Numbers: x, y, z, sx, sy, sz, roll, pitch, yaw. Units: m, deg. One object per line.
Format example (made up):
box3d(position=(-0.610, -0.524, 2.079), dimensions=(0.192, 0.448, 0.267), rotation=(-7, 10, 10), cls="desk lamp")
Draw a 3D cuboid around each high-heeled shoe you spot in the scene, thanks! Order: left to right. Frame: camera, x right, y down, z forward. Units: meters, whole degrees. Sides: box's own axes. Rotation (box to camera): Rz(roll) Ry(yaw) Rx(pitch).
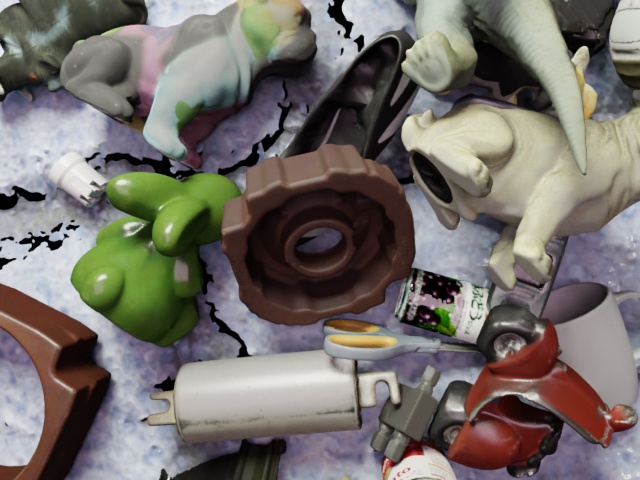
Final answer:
box3d(position=(0.000, -0.071, 0.481), dimensions=(0.086, 0.145, 0.248), rotation=(39, 90, 5), cls="high-heeled shoe")

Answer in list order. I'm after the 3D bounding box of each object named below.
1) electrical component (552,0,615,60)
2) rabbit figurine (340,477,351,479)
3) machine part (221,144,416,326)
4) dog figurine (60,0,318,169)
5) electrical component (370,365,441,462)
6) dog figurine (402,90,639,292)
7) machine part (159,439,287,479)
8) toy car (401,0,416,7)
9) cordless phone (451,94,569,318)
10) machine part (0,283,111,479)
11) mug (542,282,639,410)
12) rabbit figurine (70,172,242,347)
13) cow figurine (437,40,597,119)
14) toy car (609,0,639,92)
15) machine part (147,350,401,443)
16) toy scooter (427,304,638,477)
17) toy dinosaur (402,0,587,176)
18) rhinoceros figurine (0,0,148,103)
box3d(position=(0.214, -0.243, 0.512), dimensions=(0.134, 0.058, 0.114), rotation=(15, 88, 4), cls="electrical component")
box3d(position=(-0.023, 0.296, 0.462), dimensions=(0.162, 0.173, 0.121), rotation=(-2, 92, 0), cls="rabbit figurine")
box3d(position=(-0.001, -0.001, 0.481), dimensions=(0.179, 0.056, 0.179), rotation=(-5, 129, -7), cls="machine part")
box3d(position=(-0.113, -0.186, 0.514), dimensions=(0.191, 0.108, 0.219), rotation=(34, 87, 4), cls="dog figurine")
box3d(position=(0.081, 0.161, 0.510), dimensions=(0.021, 0.063, 0.094), rotation=(32, 77, -12), cls="electrical component")
box3d(position=(0.181, -0.074, 0.413), dimensions=(0.190, 0.121, 0.172), rotation=(-38, 92, -5), cls="dog figurine")
box3d(position=(-0.100, 0.240, 0.523), dimensions=(0.139, 0.084, 0.039), rotation=(-20, 119, 15), cls="machine part")
box3d(position=(0.061, -0.326, 0.527), dimensions=(0.073, 0.056, 0.201), rotation=(-33, 84, 3), cls="toy car")
box3d(position=(0.160, -0.025, 0.488), dimensions=(0.147, 0.088, 0.184), rotation=(19, 85, 5), cls="cordless phone")
box3d(position=(-0.331, 0.155, 0.533), dimensions=(0.202, 0.087, 0.201), rotation=(25, 90, 6), cls="machine part")
box3d(position=(0.254, 0.098, 0.493), dimensions=(0.110, 0.081, 0.107), rotation=(-25, 99, 4), cls="mug")
box3d(position=(-0.147, -0.005, 0.502), dimensions=(0.121, 0.159, 0.170), rotation=(37, 76, 14), cls="rabbit figurine")
box3d(position=(0.182, -0.159, 0.492), dimensions=(0.167, 0.098, 0.068), rotation=(21, 86, 6), cls="cow figurine")
box3d(position=(0.310, -0.174, 0.461), dimensions=(0.161, 0.109, 0.103), rotation=(37, 97, -24), cls="toy car")
box3d(position=(-0.047, 0.147, 0.514), dimensions=(0.243, 0.079, 0.079), rotation=(-7, 88, 5), cls="machine part")
box3d(position=(0.180, 0.147, 0.463), dimensions=(0.135, 0.075, 0.183), rotation=(26, 127, 13), cls="toy scooter")
box3d(position=(0.095, -0.235, 0.407), dimensions=(0.192, 0.131, 0.404), rotation=(-33, 89, -35), cls="toy dinosaur")
box3d(position=(-0.266, -0.210, 0.547), dimensions=(0.190, 0.073, 0.112), rotation=(-28, 97, 2), cls="rhinoceros figurine")
